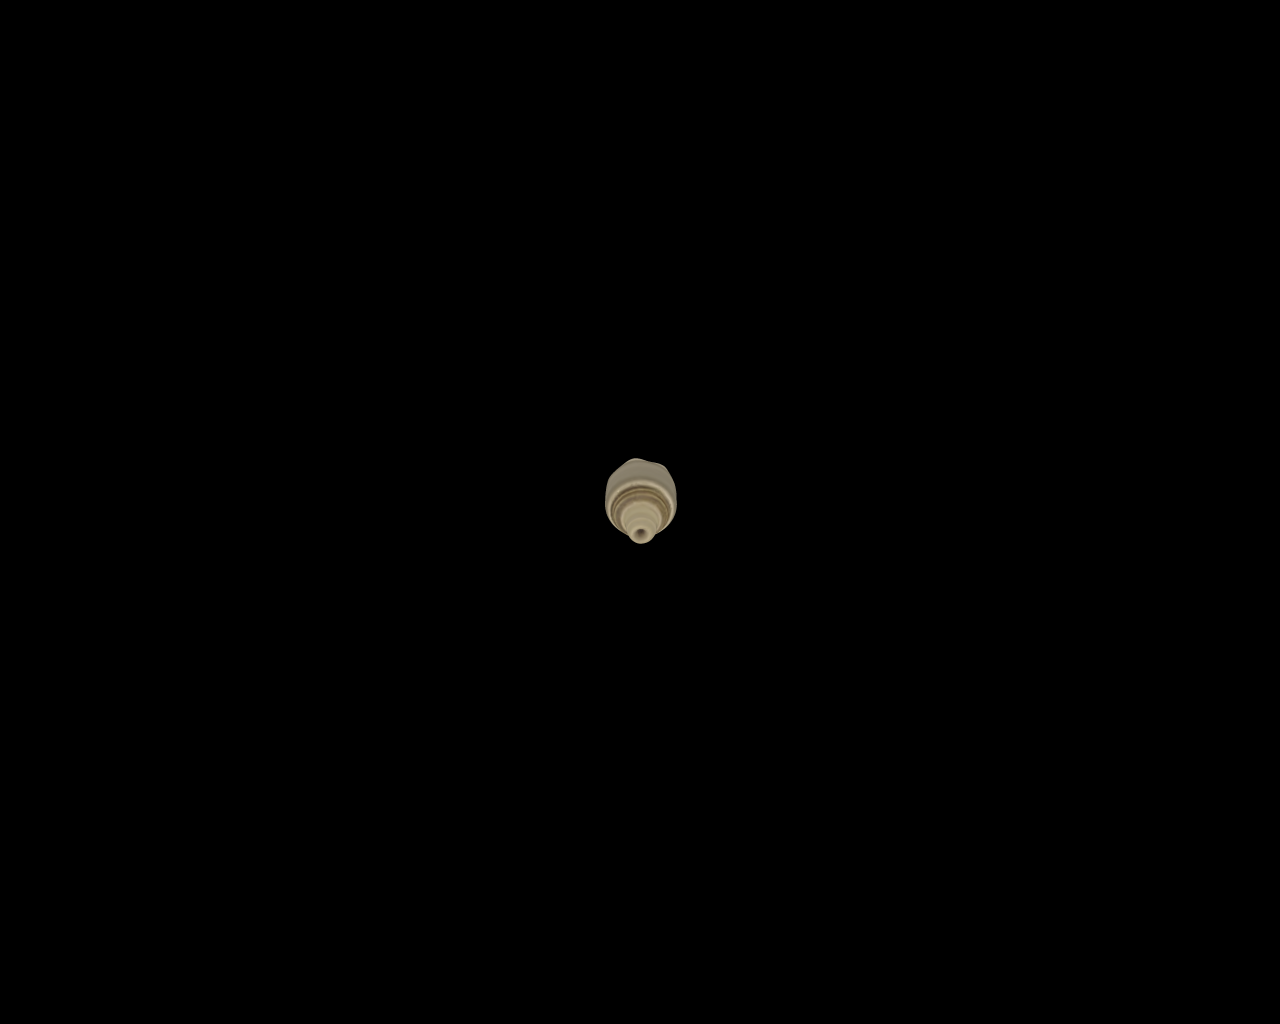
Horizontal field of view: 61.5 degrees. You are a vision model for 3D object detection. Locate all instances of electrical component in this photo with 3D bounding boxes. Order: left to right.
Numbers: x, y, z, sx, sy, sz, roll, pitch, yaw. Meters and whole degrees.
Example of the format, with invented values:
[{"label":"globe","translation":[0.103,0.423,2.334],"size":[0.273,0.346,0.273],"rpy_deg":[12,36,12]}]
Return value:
[{"label":"electrical component","translation":[0.001,-0.003,0.650],"size":[0.043,0.043,0.062],"rpy_deg":[0,32,0]}]
